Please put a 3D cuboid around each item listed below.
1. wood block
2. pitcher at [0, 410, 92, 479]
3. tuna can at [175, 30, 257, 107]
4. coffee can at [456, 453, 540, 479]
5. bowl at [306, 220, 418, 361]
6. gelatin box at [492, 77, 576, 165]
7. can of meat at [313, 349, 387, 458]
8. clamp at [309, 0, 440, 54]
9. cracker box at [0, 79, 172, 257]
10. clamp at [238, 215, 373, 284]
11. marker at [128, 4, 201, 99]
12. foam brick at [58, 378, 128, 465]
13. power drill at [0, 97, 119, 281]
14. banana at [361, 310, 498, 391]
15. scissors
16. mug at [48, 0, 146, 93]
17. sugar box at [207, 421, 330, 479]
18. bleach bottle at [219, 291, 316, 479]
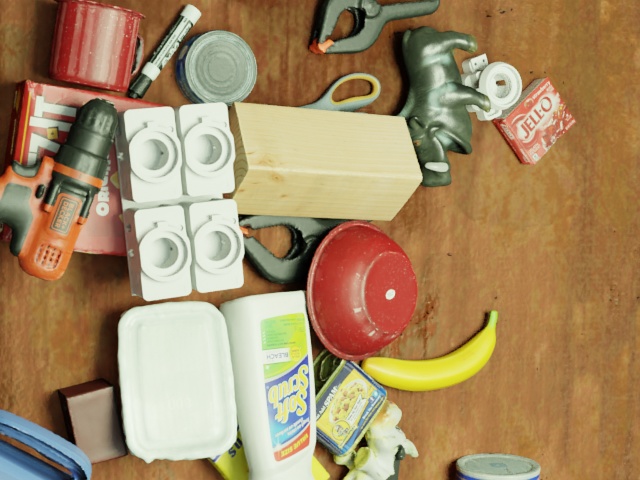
[{"bbox_3d":[-0.004,-0.083,1.178,0.205,0.090,0.091,2,58,-25],"label":"wood block"},{"bbox_3d":[-0.352,0.230,1.033,0.242,0.145,0.149,37,64,-19],"label":"pitcher"},{"bbox_3d":[-0.113,-0.186,1.168,0.086,0.034,0.086,-2,94,-25],"label":"tuna can"},{"bbox_3d":[0.218,0.345,1.318,0.102,0.103,0.140,-1,94,-25],"label":"coffee can"},{"bbox_3d":[0.060,0.058,1.203,0.161,0.055,0.162,0,91,-44],"label":"bowl"},{"bbox_3d":[0.272,-0.150,1.350,0.089,0.030,0.073,-44,109,-16],"label":"gelatin box"},{"bbox_3d":[0.019,0.189,1.241,0.084,0.058,0.102,43,76,-23],"label":"can of meat"},{"bbox_3d":[0.062,-0.267,1.242,0.120,0.039,0.171,41,81,-15],"label":"clamp"},{"bbox_3d":[-0.215,-0.067,1.109,0.213,0.072,0.164,8,90,-24],"label":"cracker box"},{"bbox_3d":[-0.008,0.002,1.227,0.209,0.036,0.164,23,82,-28],"label":"clamp"},{"bbox_3d":[-0.169,-0.201,1.150,0.020,0.020,0.121,37,78,-22],"label":"marker"},{"bbox_3d":[-0.240,0.192,1.125,0.051,0.053,0.078,-14,98,-23],"label":"foam brick"},{"bbox_3d":[-0.298,-0.072,1.005,0.187,0.057,0.184,21,87,-19],"label":"power drill"},{"bbox_3d":[0.143,0.149,1.310,0.197,0.037,0.069,-18,83,-24],"label":"banana"},{"bbox_3d":[-0.010,-0.129,1.230,0.201,0.016,0.096,-28,104,-20],"label":"scissors"},{"bbox_3d":[-0.224,-0.196,1.095,0.117,0.093,0.081,2,99,-61],"label":"mug"},{"bbox_3d":[-0.077,0.233,1.205,0.093,0.048,0.176,-43,110,-16],"label":"sugar box"},{"bbox_3d":[-0.043,0.185,1.159,0.102,0.068,0.251,-4,81,-42],"label":"bleach bottle"}]
